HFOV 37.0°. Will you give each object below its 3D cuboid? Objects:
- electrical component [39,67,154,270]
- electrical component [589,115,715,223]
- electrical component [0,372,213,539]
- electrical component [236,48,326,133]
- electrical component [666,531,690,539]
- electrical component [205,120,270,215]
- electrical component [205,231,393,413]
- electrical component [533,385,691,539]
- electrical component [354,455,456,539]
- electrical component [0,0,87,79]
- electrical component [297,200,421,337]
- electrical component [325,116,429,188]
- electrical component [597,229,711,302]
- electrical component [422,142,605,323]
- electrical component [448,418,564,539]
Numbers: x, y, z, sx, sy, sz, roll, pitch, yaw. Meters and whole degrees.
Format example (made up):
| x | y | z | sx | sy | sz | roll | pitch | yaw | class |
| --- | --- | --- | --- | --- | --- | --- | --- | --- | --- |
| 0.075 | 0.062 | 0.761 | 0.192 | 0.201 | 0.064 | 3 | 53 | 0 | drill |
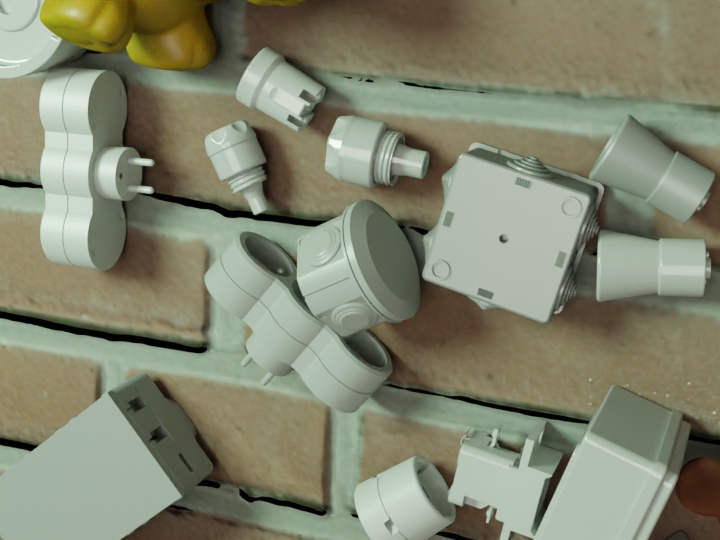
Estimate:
| x | y | z | sx | sy | sz | roll | pitch | yaw | class |
| --- | --- | --- | --- | --- | --- | --- | --- | --- | --- |
| -0.175 | -0.068 | 0.741 | 0.074 | 0.052 | 0.138 | 7 | 103 | 17 | electrical component |
| 0.175 | -0.057 | 0.634 | 0.065 | 0.044 | 0.044 | 31 | 109 | 5 | electrical component |
| -0.193 | 0.154 | 0.788 | 0.150 | 0.062 | 0.089 | -37 | 88 | 21 | electrical component |
| -0.051 | -0.116 | 0.698 | 0.046 | 0.040 | 0.040 | 32 | 109 | 4 | electrical component |
| 0.194 | 0.219 | 0.681 | 0.077 | 0.047 | 0.065 | -42 | 86 | 21 | electrical component |
| -0.078 | -0.067 | 0.719 | 0.035 | 0.035 | 0.061 | -22 | 97 | 21 | electrical component |
| -0.052 | 0.046 | 0.724 | 0.138 | 0.052 | 0.073 | 43 | 111 | 6 | electrical component |
| 0.148 | 0.138 | 0.647 | 0.056 | 0.109 | 0.108 | 25 | 108 | 15 | electrical component |
| 0.031 | 0.157 | 0.719 | 0.047 | 0.055 | 0.055 | -34 | 89 | 18 | electrical component |
| -0.226 | -0.185 | 0.729 | 0.108 | 0.060 | 0.108 | 4 | 102 | 18 | electrical component |
| 0.000 | 0.000 | 0.683 | 0.051 | 0.080 | 0.080 | -23 | 93 | 27 | electrical component |
| 0.012 | -0.073 | 0.683 | 0.062 | 0.043 | 0.043 | 14 | 105 | 14 | electrical component |
| 0.176 | -0.002 | 0.645 | 0.065 | 0.044 | 0.044 | 2 | 102 | 13 | electrical component |
| 0.093 | -0.023 | 0.664 | 0.100 | 0.048 | 0.099 | 20 | 107 | 14 | electrical component |
| 0.093 | 0.136 | 0.701 | 0.064 | 0.042 | 0.081 | 17 | 105 | 18 | electrical component |
